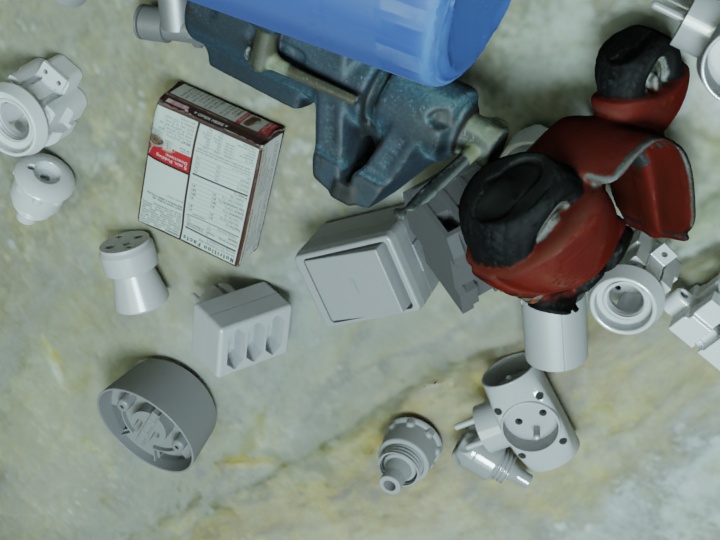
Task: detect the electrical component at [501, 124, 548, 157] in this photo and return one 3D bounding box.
[{"bbox_3d":[0.108,-0.062,0.676,0.043,0.062,0.043,12,123,18],"label":"electrical component"}]

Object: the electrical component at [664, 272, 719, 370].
[{"bbox_3d":[0.235,0.026,0.681,0.066,0.048,0.055,39,135,-1],"label":"electrical component"}]

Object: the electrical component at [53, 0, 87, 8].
[{"bbox_3d":[-0.190,-0.214,0.738,0.078,0.040,0.040,-33,102,36],"label":"electrical component"}]

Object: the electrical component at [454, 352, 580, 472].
[{"bbox_3d":[0.108,0.110,0.785,0.079,0.044,0.077,-24,107,18],"label":"electrical component"}]

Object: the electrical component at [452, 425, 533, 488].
[{"bbox_3d":[0.103,0.146,0.821,0.061,0.035,0.035,31,127,3],"label":"electrical component"}]

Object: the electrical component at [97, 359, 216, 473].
[{"bbox_3d":[-0.175,0.127,0.922,0.099,0.064,0.099,12,123,19],"label":"electrical component"}]

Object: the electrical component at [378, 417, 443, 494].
[{"bbox_3d":[0.034,0.148,0.838,0.048,0.062,0.048,12,123,19],"label":"electrical component"}]

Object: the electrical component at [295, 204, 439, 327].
[{"bbox_3d":[0.000,0.000,0.765,0.096,0.061,0.061,-12,113,30],"label":"electrical component"}]

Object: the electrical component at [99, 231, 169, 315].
[{"bbox_3d":[-0.182,0.002,0.862,0.045,0.045,0.055,1,119,25],"label":"electrical component"}]

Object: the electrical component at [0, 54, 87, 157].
[{"bbox_3d":[-0.249,-0.120,0.812,0.058,0.057,0.078,41,127,-3],"label":"electrical component"}]

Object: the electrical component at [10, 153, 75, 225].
[{"bbox_3d":[-0.259,-0.060,0.863,0.048,0.048,0.062,41,135,-2],"label":"electrical component"}]

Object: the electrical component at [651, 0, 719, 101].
[{"bbox_3d":[0.196,-0.130,0.584,0.079,0.077,0.043,28,127,7],"label":"electrical component"}]

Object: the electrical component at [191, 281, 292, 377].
[{"bbox_3d":[-0.103,0.036,0.838,0.077,0.066,0.047,39,134,37],"label":"electrical component"}]

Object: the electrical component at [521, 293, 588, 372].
[{"bbox_3d":[0.131,0.023,0.728,0.043,0.043,0.081,4,120,23],"label":"electrical component"}]

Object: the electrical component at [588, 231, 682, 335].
[{"bbox_3d":[0.174,0.010,0.692,0.048,0.055,0.066,43,127,-4],"label":"electrical component"}]
